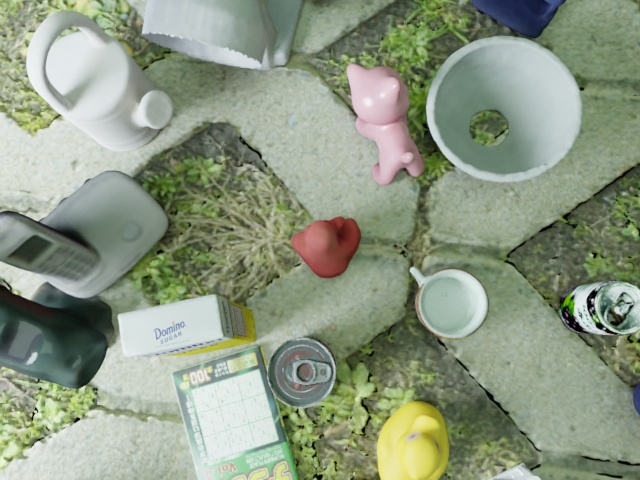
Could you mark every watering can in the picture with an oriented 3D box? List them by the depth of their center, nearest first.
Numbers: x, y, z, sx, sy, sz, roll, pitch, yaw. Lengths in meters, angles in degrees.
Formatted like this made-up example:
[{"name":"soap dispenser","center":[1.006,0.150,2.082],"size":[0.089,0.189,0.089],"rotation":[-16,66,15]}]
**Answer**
[{"name":"watering can","center":[-0.238,-0.171,0.616],"size":[0.172,0.194,0.101],"rotation":[5,82,4]}]

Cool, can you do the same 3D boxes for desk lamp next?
[{"name":"desk lamp","center":[-0.093,-0.262,0.613],"size":[0.118,0.213,0.203],"rotation":[13,82,5]}]

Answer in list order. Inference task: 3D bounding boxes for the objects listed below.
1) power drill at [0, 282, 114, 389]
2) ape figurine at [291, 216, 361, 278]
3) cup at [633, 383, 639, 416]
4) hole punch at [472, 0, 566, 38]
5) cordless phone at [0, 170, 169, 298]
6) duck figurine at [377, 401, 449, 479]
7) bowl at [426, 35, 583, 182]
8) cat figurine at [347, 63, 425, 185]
[{"name":"power drill","center":[-0.307,0.079,0.576],"size":[0.229,0.208,0.076],"rotation":[21,83,6]},{"name":"ape figurine","center":[0.006,0.002,0.631],"size":[0.077,0.092,0.076],"rotation":[5,82,4]},{"name":"cup","center":[0.363,0.183,0.586],"size":[0.091,0.095,0.118],"rotation":[17,83,5]},{"name":"hole punch","center":[0.244,-0.313,0.667],"size":[0.108,0.091,0.101],"rotation":[32,84,7]},{"name":"cordless phone","center":[-0.253,-0.014,0.598],"size":[0.094,0.185,0.147],"rotation":[44,86,8]},{"name":"duck figurine","center":[0.100,0.225,0.597],"size":[0.077,0.086,0.105],"rotation":[19,83,6]},{"name":"bowl","center":[0.202,-0.139,0.651],"size":[0.167,0.075,0.167],"rotation":[0,82,3]},{"name":"cat figurine","center":[0.075,-0.135,0.635],"size":[0.067,0.118,0.128],"rotation":[-21,81,0]}]
